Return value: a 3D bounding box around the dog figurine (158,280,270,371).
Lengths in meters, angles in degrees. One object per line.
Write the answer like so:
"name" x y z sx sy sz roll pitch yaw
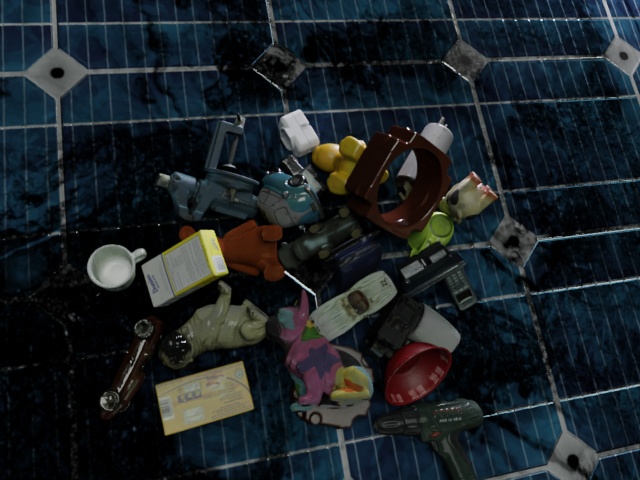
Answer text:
"dog figurine" -0.199 0.197 1.057 0.172 0.121 0.190 36 84 4

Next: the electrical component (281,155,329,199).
"electrical component" -0.042 -0.130 1.203 0.119 0.047 0.075 44 69 4

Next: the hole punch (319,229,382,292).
"hole punch" 0.073 0.047 1.143 0.142 0.116 0.092 -26 88 -17

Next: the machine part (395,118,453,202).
"machine part" 0.247 -0.189 1.266 0.079 0.079 0.243 31 70 -1

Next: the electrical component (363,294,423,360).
"electrical component" 0.145 0.184 1.111 0.058 0.115 0.134 36 68 3

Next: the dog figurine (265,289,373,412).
"dog figurine" -0.004 0.207 1.024 0.192 0.108 0.219 -3 68 -12

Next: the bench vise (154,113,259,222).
"bench vise" -0.219 -0.149 1.124 0.224 0.129 0.240 15 89 -15

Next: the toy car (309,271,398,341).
"toy car" 0.068 0.139 1.130 0.202 0.056 0.073 -32 82 -9

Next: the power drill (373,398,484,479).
"power drill" 0.236 0.428 1.082 0.232 0.086 0.207 -12 69 -18

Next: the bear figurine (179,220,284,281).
"bear figurine" -0.181 0.022 1.088 0.196 0.132 0.120 -2 99 -19

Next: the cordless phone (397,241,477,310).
"cordless phone" 0.259 0.106 1.166 0.147 0.184 0.089 -32 37 6

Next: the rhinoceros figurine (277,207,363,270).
"rhinoceros figurine" -0.002 -0.003 1.137 0.190 0.112 0.073 -31 98 -5

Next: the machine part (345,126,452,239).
"machine part" 0.164 -0.119 1.119 0.201 0.087 0.201 25 97 -41

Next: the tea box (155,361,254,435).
"tea box" -0.219 0.299 1.025 0.170 0.068 0.098 -11 76 -16

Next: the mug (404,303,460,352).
"mug" 0.237 0.205 1.147 0.107 0.081 0.109 28 94 -6

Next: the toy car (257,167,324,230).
"toy car" -0.076 -0.079 1.114 0.103 0.109 0.162 -43 46 -21

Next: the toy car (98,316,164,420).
"toy car" -0.348 0.239 1.006 0.053 0.089 0.202 20 69 -1

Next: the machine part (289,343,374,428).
"machine part" 0.025 0.293 1.085 0.179 0.056 0.179 4 72 -11

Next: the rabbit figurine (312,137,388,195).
"rabbit figurine" 0.061 -0.176 1.193 0.162 0.173 0.121 -10 114 -42

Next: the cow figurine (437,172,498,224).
"cow figurine" 0.318 -0.086 1.200 0.127 0.195 0.085 -43 91 15
